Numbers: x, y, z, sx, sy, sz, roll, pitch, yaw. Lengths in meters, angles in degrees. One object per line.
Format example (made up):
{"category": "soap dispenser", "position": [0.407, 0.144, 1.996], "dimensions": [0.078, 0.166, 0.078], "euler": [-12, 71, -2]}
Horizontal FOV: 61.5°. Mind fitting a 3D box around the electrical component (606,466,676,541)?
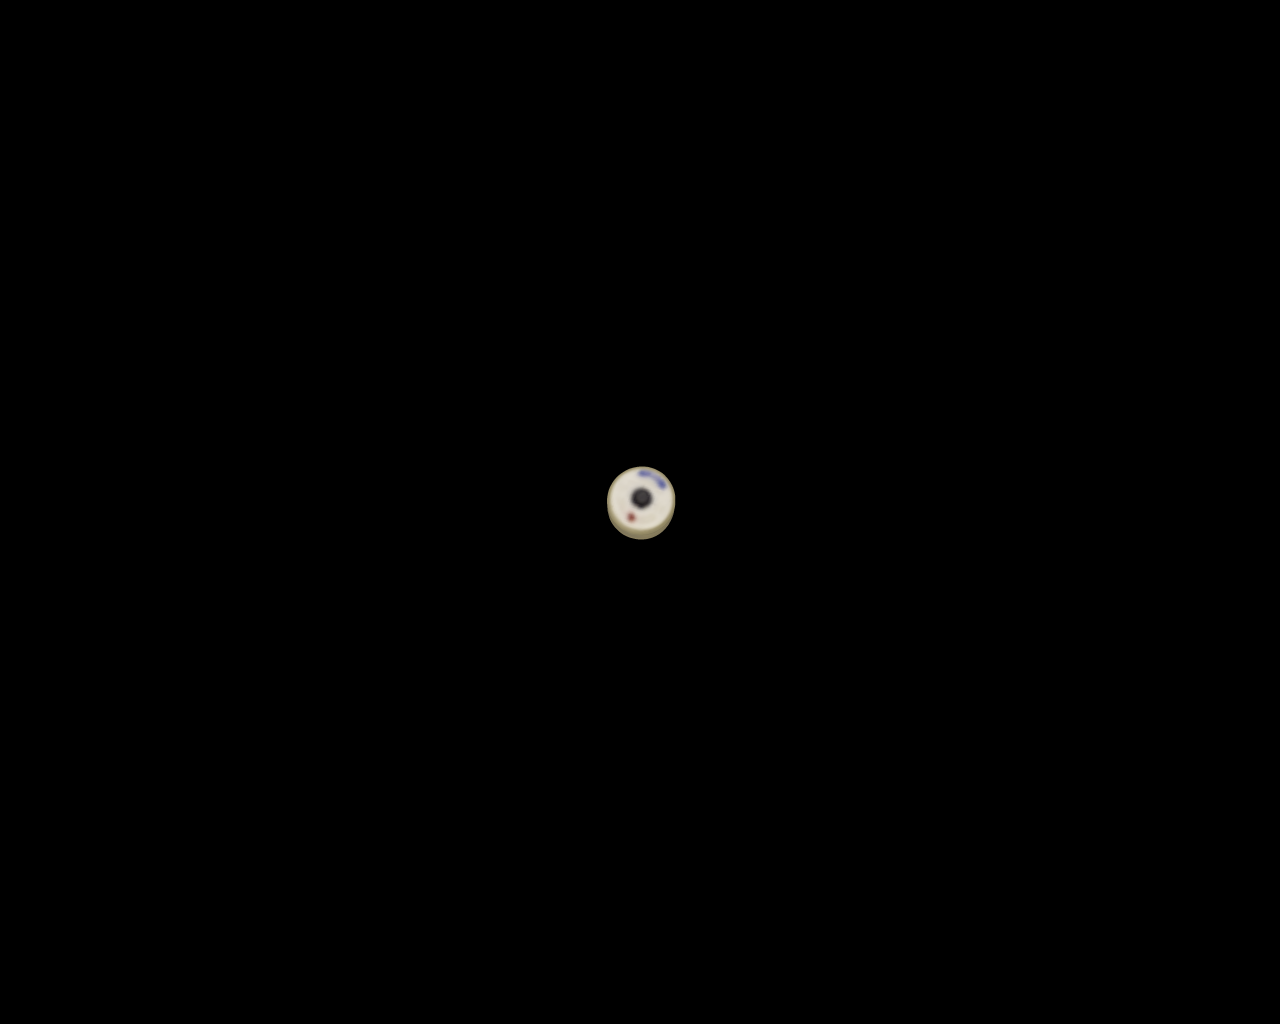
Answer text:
{"category": "electrical component", "position": [0.001, -0.003, 0.650], "dimensions": [0.040, 0.040, 0.078], "euler": [0, -9, 0]}
